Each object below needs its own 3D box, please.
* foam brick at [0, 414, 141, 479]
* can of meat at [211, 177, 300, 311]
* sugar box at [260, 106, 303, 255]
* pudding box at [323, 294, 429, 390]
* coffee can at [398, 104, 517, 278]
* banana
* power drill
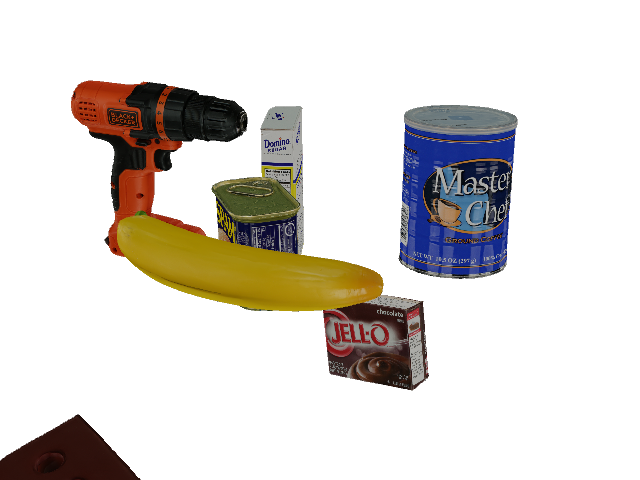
[{"bbox_3d":[-0.110,0.131,0.494,0.052,0.051,0.078,-29,43,-29],"label":"foam brick"},{"bbox_3d":[-0.052,0.002,0.876,0.057,0.084,0.102,-8,21,-16],"label":"can of meat"},{"bbox_3d":[-0.045,-0.063,1.263,0.048,0.176,0.093,0,23,5],"label":"sugar box"},{"bbox_3d":[0.058,0.103,1.131,0.114,0.090,0.039,5,20,36],"label":"pudding box"},{"bbox_3d":[0.126,-0.047,0.991,0.103,0.140,0.103,1,18,0],"label":"coffee can"},{"bbox_3d":[-0.060,0.012,0.674,0.198,0.037,0.069,17,35,27],"label":"banana"},{"bbox_3d":[-0.155,-0.067,1.072,0.185,0.188,0.057,11,30,20],"label":"power drill"}]
